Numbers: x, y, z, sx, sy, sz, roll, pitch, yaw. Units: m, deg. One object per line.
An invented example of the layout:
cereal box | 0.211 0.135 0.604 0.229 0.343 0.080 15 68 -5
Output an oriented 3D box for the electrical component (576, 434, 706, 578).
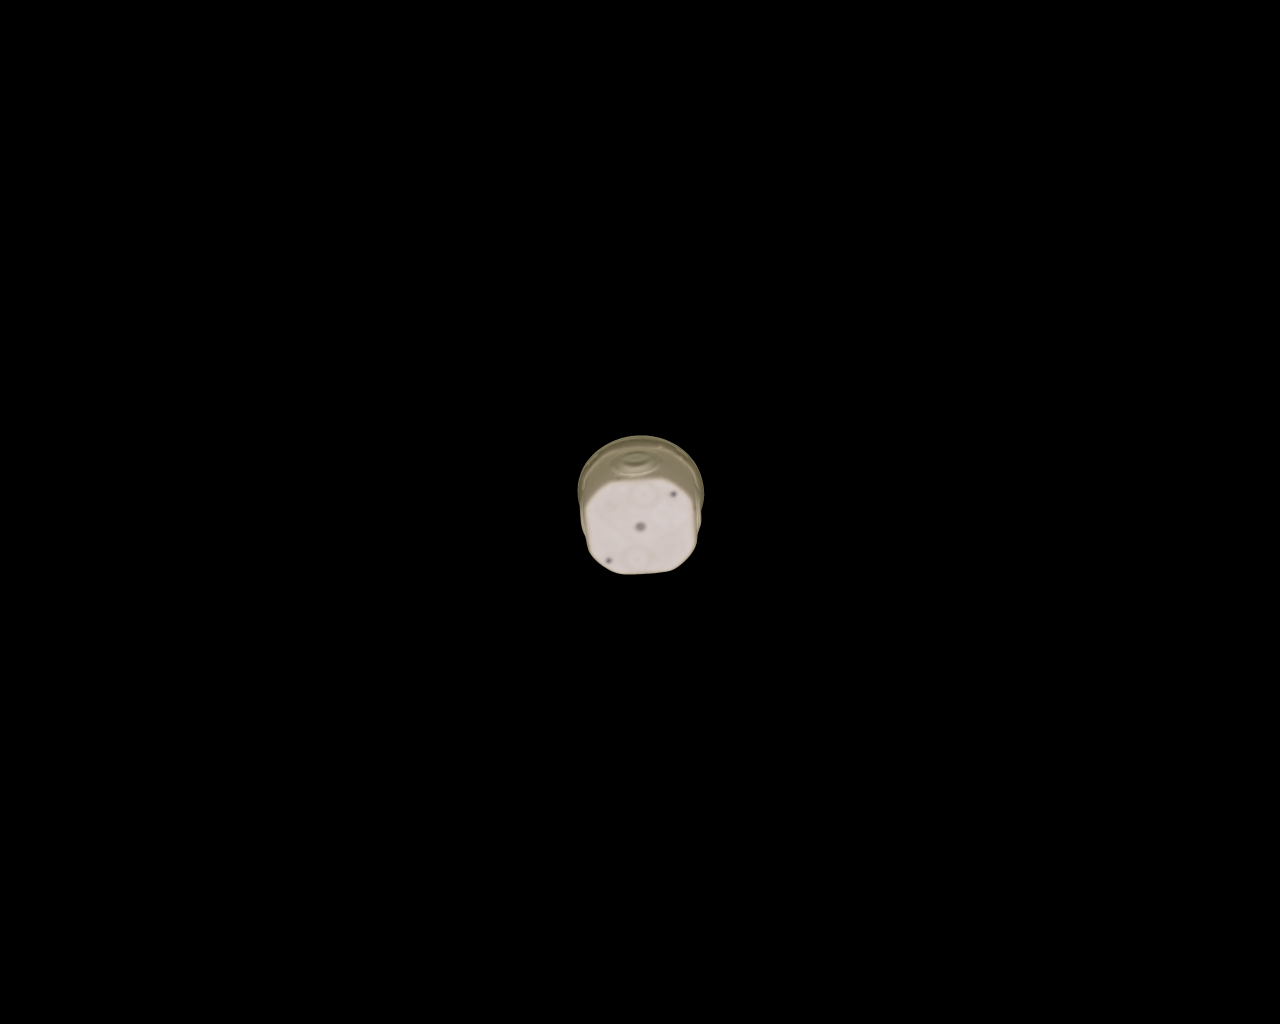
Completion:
electrical component | 0.001 -0.003 0.650 0.080 0.080 0.051 0 28 0
